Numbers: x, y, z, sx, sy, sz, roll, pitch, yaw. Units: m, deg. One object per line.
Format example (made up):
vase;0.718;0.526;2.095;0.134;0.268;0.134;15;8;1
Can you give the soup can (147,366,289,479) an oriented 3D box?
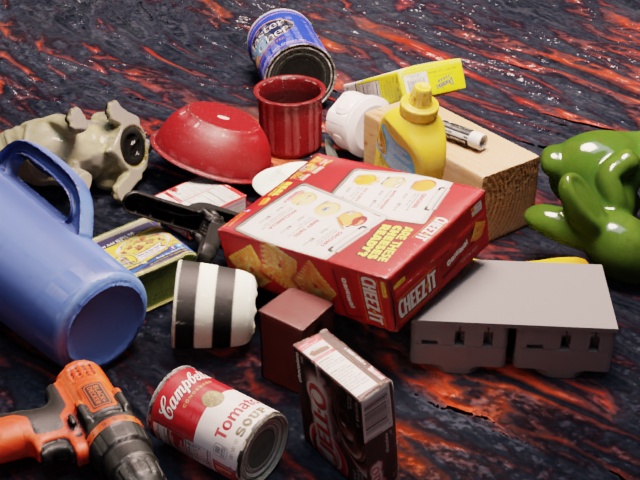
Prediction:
soup can;-0.086;0.157;0.899;0.102;0.068;0.068;22;38;29

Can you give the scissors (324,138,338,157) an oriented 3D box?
scissors;0.042;-0.076;1.312;0.096;0.016;0.201;5;33;5

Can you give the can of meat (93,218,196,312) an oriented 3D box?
can of meat;-0.186;0.028;1.114;0.101;0.057;0.084;-25;42;-33

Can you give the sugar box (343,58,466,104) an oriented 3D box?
sugar box;0.109;-0.204;1.421;0.093;0.048;0.176;-14;5;-21

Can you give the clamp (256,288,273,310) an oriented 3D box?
clamp;-0.008;0.001;1.167;0.164;0.036;0.210;-8;30;-5

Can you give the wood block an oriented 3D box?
wood block;0.150;-0.086;1.259;0.090;0.090;0.206;-22;38;-30

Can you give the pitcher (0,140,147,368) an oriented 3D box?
pitcher;-0.278;0.018;1.049;0.243;0.149;0.144;31;49;33

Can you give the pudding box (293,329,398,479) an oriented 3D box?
pudding box;0.021;0.142;0.878;0.039;0.113;0.090;-25;39;-29

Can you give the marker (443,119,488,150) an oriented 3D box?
marker;0.138;-0.130;1.224;0.121;0.020;0.020;26;41;36

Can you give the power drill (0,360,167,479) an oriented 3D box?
power drill;-0.235;0.181;0.874;0.187;0.057;0.185;-15;32;-26

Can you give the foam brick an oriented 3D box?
foam brick;-0.021;0.093;0.988;0.051;0.078;0.052;20;37;31

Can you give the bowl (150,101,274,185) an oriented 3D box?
bowl;-0.125;-0.128;1.314;0.162;0.055;0.162;15;23;-7

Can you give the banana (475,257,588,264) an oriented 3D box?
banana;0.178;0.029;1.113;0.198;0.037;0.069;12;59;11

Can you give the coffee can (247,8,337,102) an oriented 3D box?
coffee can;-0.042;-0.257;1.517;0.102;0.103;0.140;-7;33;-11

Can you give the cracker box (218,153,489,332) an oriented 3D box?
cracker box;0.033;-0.003;1.050;0.214;0.072;0.164;16;42;38

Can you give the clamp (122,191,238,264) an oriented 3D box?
clamp;-0.117;-0.009;1.128;0.120;0.039;0.171;44;22;29

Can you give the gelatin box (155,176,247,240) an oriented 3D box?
gelatin box;-0.141;-0.039;1.243;0.073;0.030;0.089;29;42;36

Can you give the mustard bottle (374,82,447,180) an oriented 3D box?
mustard bottle;0.096;-0.087;1.154;0.058;0.192;0.096;-14;46;-21

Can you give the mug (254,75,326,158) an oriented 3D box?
mug;-0.034;-0.165;1.391;0.093;0.081;0.117;11;34;17
